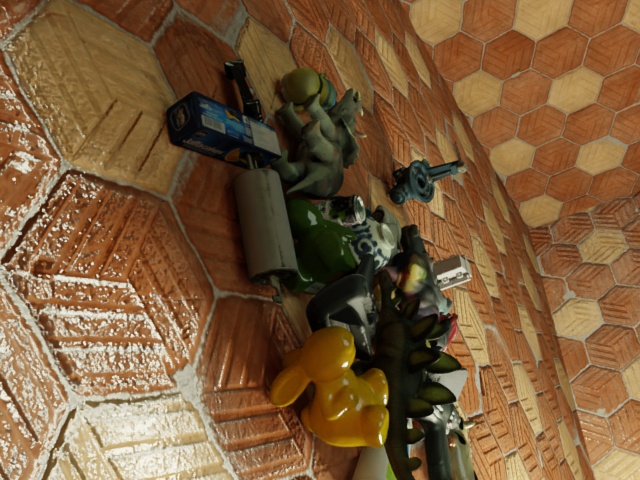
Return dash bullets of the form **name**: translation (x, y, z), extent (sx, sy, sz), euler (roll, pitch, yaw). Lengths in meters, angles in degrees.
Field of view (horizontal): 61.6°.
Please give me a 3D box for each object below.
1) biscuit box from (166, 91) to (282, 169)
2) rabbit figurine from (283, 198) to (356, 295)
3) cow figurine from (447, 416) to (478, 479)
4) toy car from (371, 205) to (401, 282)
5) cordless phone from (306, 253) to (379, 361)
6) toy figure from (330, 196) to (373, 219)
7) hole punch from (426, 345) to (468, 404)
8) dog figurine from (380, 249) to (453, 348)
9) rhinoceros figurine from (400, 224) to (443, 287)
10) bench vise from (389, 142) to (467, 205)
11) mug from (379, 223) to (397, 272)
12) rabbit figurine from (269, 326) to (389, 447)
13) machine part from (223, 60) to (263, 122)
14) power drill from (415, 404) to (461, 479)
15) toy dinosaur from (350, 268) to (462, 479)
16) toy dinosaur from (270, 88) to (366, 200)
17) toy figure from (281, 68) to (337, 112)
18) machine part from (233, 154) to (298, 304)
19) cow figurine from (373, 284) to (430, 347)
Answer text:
- **biscuit box**: translation (-0.145, -0.164, 0.842), extent (0.202, 0.063, 0.059), euler (11, 61, -57)
- **rabbit figurine**: translation (-0.002, -0.003, 0.923), extent (0.159, 0.121, 0.170), euler (13, 43, -51)
- **cow figurine**: translation (0.280, 0.436, 1.122), extent (0.127, 0.085, 0.195), euler (27, 45, -43)
- **toy car**: translation (0.165, 0.005, 1.274), extent (0.073, 0.056, 0.202), euler (37, 40, -44)
- **cordless phone**: translation (0.054, 0.077, 0.826), extent (0.146, 0.089, 0.184), euler (72, 33, -48)
- **toy figure**: translation (0.064, -0.061, 1.145), extent (0.154, 0.058, 0.064), euler (14, 63, -62)
- **hole punch**: translation (0.221, 0.283, 1.095), extent (0.116, 0.142, 0.092), euler (3, 27, -31)
- **dog figurine**: translation (0.200, 0.129, 1.149), extent (0.219, 0.109, 0.191), euler (51, 43, -43)
- **rhinoceros figurine**: translation (0.252, 0.053, 1.387), extent (0.190, 0.073, 0.112), euler (68, 16, 6)
- **bench vise**: translation (0.303, -0.176, 1.484), extent (0.223, 0.241, 0.128), euler (-30, 100, -47)
- **mug**: translation (0.127, 0.019, 1.173), extent (0.109, 0.081, 0.107), euler (6, 76, -62)
- **rabbit figurine**: translation (0.016, 0.192, 0.757), extent (0.122, 0.163, 0.173), euler (-63, 147, -54)
- **machine part**: translation (-0.129, -0.248, 0.942), extent (0.084, 0.039, 0.139), euler (79, -11, -77)
- **power drill**: translation (0.222, 0.370, 0.965), extent (0.231, 0.086, 0.207), euler (48, 35, -42)
- **toy dinosaur**: translation (0.125, 0.218, 0.888), extent (0.105, 0.199, 0.472), euler (44, 33, -32)
- **toy dinosaur**: translation (0.001, -0.154, 1.033), extent (0.192, 0.131, 0.405), euler (47, 36, -32)
- **toy figure**: translation (-0.016, -0.325, 1.167), extent (0.180, 0.089, 0.082), euler (-3, 65, -59)
- **machine part**: translation (-0.084, -0.020, 0.826), extent (0.079, 0.079, 0.243), euler (17, 55, -56)
- **cow figurine**: translation (0.141, 0.174, 1.080), extent (0.068, 0.098, 0.167), euler (6, 48, -43)
